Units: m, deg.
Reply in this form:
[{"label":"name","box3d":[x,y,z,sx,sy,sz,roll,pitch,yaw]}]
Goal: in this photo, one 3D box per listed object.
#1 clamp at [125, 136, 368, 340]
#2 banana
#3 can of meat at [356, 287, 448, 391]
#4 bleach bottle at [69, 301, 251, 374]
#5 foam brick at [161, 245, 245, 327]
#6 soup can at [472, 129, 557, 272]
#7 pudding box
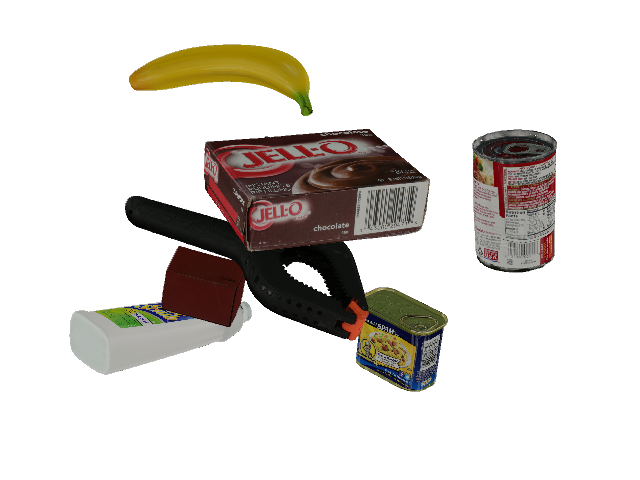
[{"label":"clamp","box3d":[-0.047,0.005,0.869,0.164,0.210,0.036,-22,-32,-32]},{"label":"banana","box3d":[-0.091,-0.165,1.048,0.198,0.037,0.069,9,44,20]},{"label":"can of meat","box3d":[0.090,0.113,1.212,0.102,0.084,0.057,26,33,36]},{"label":"bleach bottle","box3d":[-0.205,0.116,1.448,0.250,0.068,0.103,-11,25,-41]},{"label":"foam brick","box3d":[-0.122,0.048,1.119,0.078,0.051,0.053,15,31,3]},{"label":"soup can","box3d":[0.162,-0.033,0.886,0.068,0.102,0.068,-5,25,2]},{"label":"pudding box","box3d":[-0.005,-0.033,0.638,0.113,0.039,0.090,-5,28,-21]}]
